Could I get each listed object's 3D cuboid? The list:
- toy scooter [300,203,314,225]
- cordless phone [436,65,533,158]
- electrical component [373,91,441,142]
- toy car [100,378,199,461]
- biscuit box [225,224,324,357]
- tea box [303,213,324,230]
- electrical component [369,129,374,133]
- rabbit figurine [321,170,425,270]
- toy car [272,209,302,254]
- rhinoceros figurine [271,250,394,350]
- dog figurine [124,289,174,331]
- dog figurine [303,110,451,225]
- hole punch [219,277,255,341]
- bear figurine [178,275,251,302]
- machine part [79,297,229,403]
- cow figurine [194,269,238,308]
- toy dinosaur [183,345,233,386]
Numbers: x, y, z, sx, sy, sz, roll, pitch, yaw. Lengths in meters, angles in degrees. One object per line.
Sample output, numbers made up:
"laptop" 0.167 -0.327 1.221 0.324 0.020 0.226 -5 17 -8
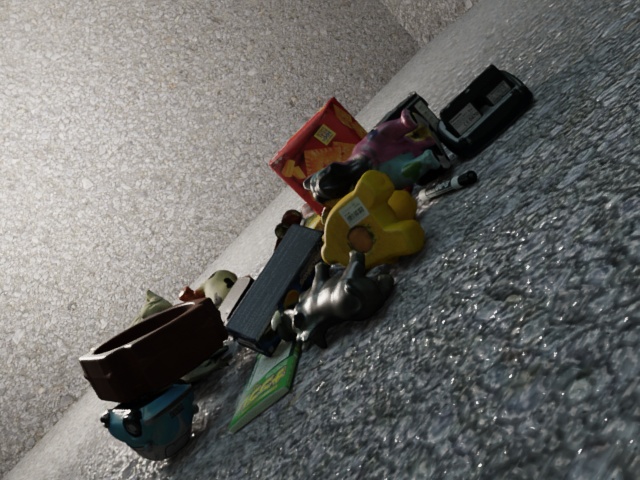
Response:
"toy scooter" 0.011 -0.068 1.246 0.135 0.075 0.184 -36 7 -2
"cordless phone" 0.260 -0.206 0.892 0.146 0.089 0.184 -43 0 11
"electrical component" 0.174 -0.212 1.076 0.134 0.115 0.058 -42 9 3
"toy car" -0.251 0.281 0.811 0.162 0.103 0.109 -22 6 37
"biscuit box" -0.055 0.071 0.806 0.063 0.059 0.202 17 61 31
"tea box" -0.002 -0.003 1.065 0.098 0.068 0.170 -35 13 40
"electrical component" 0.143 -0.167 1.013 0.075 0.119 0.048 -48 11 -33
"rabbit figurine" 0.083 -0.015 0.764 0.162 0.122 0.173 -49 -7 33
"toy car" -0.079 0.029 1.144 0.089 0.053 0.202 -69 -5 -66
"rhinoceros figurine" 0.012 0.087 0.693 0.190 0.073 0.112 -30 29 48
"dog figurine" -0.383 0.216 1.138 0.190 0.121 0.172 -52 4 -27
"dog figurine" 0.085 -0.108 0.866 0.219 0.108 0.191 -28 -7 23
"hole punch" -0.137 0.138 0.992 0.116 0.092 0.142 -54 18 -14
"bear figurine" -0.253 0.149 1.284 0.196 0.132 0.120 -40 34 44
"machine part" -0.266 0.177 0.873 0.201 0.087 0.201 -28 8 -41
"cow figurine" -0.182 0.124 1.137 0.127 0.085 0.195 -50 35 1
"toy dinosaur" -0.278 0.250 1.053 0.198 0.105 0.472 -45 15 -21
